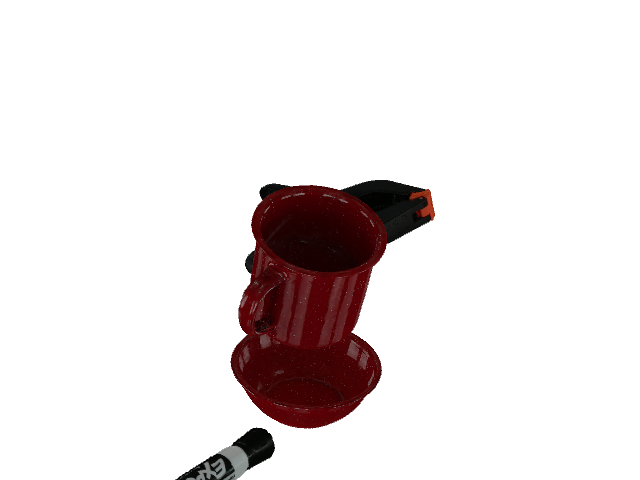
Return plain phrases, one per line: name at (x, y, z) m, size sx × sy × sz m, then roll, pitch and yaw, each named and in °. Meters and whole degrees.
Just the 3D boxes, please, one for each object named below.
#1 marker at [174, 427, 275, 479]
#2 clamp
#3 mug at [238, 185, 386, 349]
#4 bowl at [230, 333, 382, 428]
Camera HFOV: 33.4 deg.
marker at (-0.061, 0.124, 0.543) m, size 0.020 × 0.020 × 0.120 m, roll 0°, pitch 14°, yaw 33°
clamp at (0.013, -0.014, 0.948) m, size 0.172 × 0.120 × 0.039 m, roll -4°, pitch -46°, yaw 20°
mug at (-0.014, 0.027, 0.739) m, size 0.093 × 0.082 × 0.117 m, roll 32°, pitch 45°, yaw 21°
bowl at (-0.016, 0.153, 1.150) m, size 0.162 × 0.055 × 0.162 m, roll 3°, pitch 28°, yaw -2°
